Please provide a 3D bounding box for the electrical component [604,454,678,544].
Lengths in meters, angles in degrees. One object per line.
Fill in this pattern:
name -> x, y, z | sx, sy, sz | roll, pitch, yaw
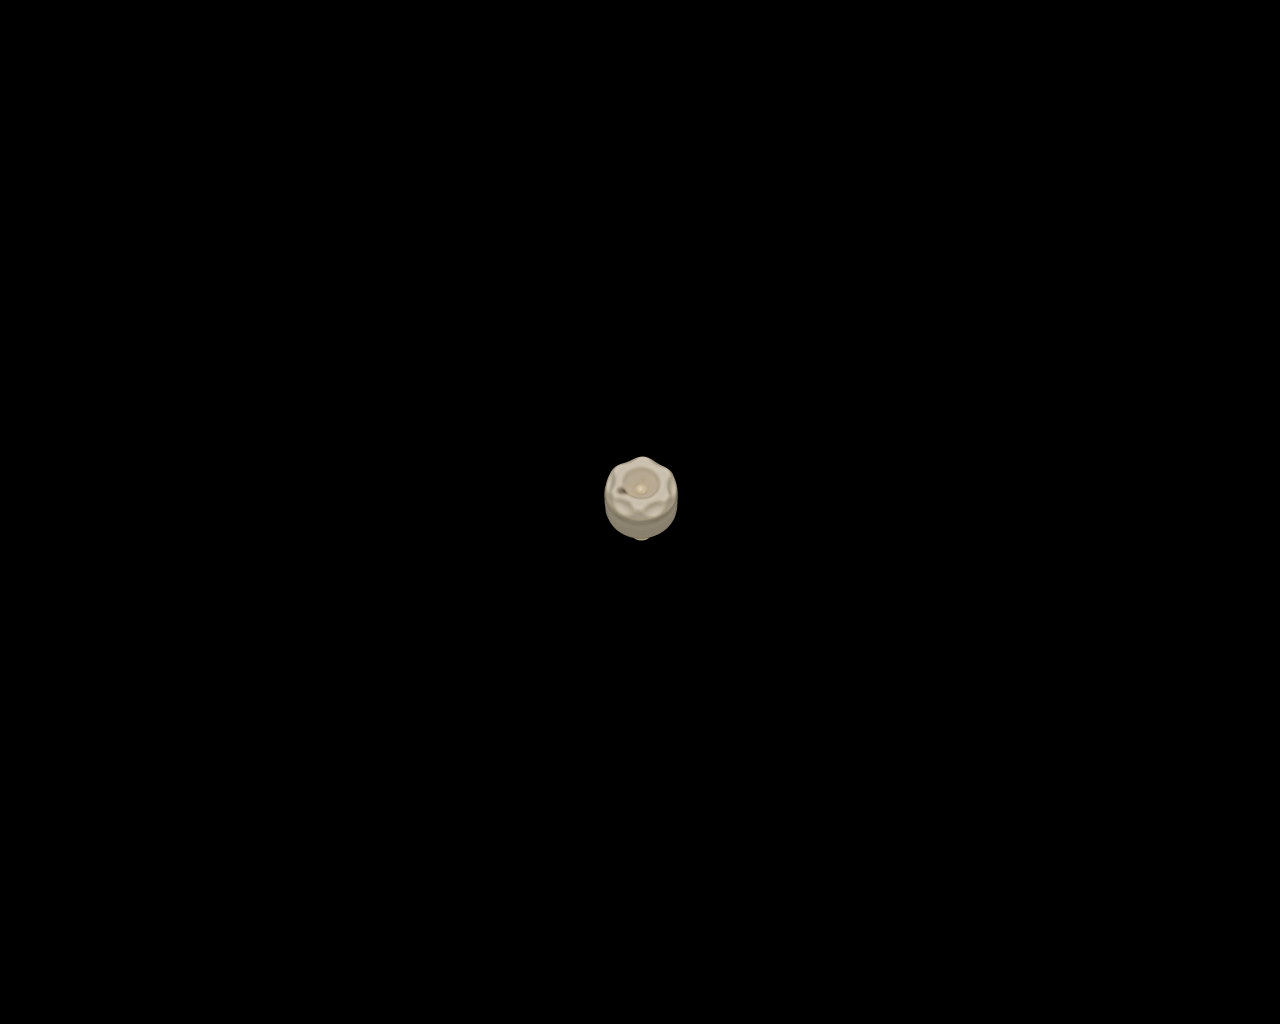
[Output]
electrical component -> 0.001, -0.003, 0.650 | 0.043, 0.043, 0.062 | 0, -30, 0
